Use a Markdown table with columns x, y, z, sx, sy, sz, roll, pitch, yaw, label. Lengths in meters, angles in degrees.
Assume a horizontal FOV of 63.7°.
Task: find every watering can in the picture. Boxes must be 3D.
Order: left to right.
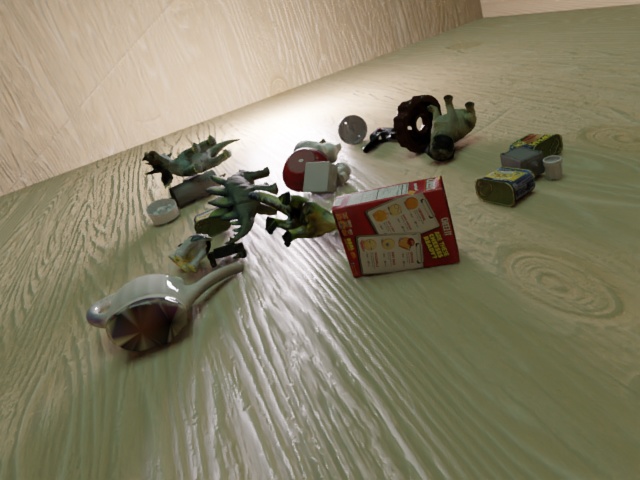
| x | y | z | sx | sy | sz | roll | pitch | yaw | label |
| --- | --- | --- | --- | --- | --- | --- | --- | --- | --- |
| -0.321 | 0.126 | 1.097 | 0.349 | 0.102 | 0.227 | -15 | 22 | -13 | watering can |

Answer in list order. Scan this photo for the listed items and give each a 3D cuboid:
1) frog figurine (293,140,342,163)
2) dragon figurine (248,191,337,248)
| x | y | z | sx | sy | sz | roll | pitch | yaw | label |
| --- | --- | --- | --- | --- | --- | --- | --- | --- | --- |
| -0.005 | -0.296 | 1.723 | 0.160 | 0.122 | 0.138 | -32 | 7 | -3 | frog figurine |
| 0.004 | -0.063 | 1.254 | 0.243 | 0.120 | 0.415 | -1 | 21 | -31 | dragon figurine |
